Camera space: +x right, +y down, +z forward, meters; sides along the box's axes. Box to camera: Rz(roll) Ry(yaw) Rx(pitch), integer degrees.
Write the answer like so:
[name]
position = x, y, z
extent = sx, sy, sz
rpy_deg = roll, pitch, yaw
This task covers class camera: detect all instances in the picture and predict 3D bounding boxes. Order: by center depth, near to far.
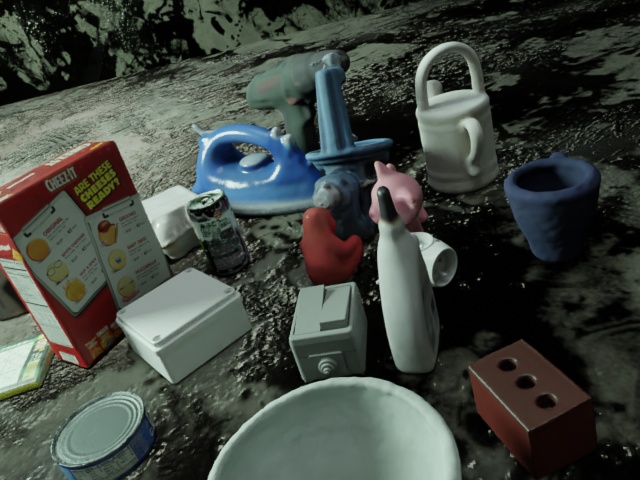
[camera]
position = -0.424, 0.028, 0.852
extent = 0.137, 0.101, 0.143
rpy_deg = -17, 28, 0

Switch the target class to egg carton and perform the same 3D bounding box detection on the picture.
[egg carton]
position = -0.225, -0.030, 0.882
extent = 0.107, 0.069, 0.149
rpy_deg = -30, 31, -24

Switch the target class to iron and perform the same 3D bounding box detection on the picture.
[iron]
position = -0.096, -0.124, 0.905
extent = 0.257, 0.142, 0.119
rpy_deg = 3, 34, 33

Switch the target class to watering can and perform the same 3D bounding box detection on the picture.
[watering can]
position = 0.179, -0.173, 0.790
extent = 0.101, 0.194, 0.172
rpy_deg = -29, 30, -21

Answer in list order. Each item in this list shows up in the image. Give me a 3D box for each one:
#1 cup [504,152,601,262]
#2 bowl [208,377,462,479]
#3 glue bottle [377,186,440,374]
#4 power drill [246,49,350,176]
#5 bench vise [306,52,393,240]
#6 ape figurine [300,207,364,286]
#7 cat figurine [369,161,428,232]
[cup]
position = 0.248, -0.033, 0.605
extent = 0.091, 0.095, 0.118
rpy_deg = 0, 32, 29
[bowl]
position = 0.013, 0.174, 0.378
extent = 0.167, 0.075, 0.167
rpy_deg = -13, 28, 7
[glue bottle]
position = 0.073, 0.030, 0.501
extent = 0.037, 0.173, 0.078
rpy_deg = -5, 30, 21
[power drill]
position = -0.020, -0.198, 0.927
extent = 0.228, 0.209, 0.076
rpy_deg = 12, 39, 42
[bench vise]
position = 0.037, -0.121, 0.745
extent = 0.121, 0.220, 0.207
rpy_deg = -14, 28, 5
[ape figurine]
position = 0.006, 0.002, 0.674
extent = 0.077, 0.092, 0.076
rpy_deg = 8, 36, 38
[cat figurine]
position = 0.092, -0.049, 0.693
extent = 0.067, 0.118, 0.128
rpy_deg = -11, 28, 11
